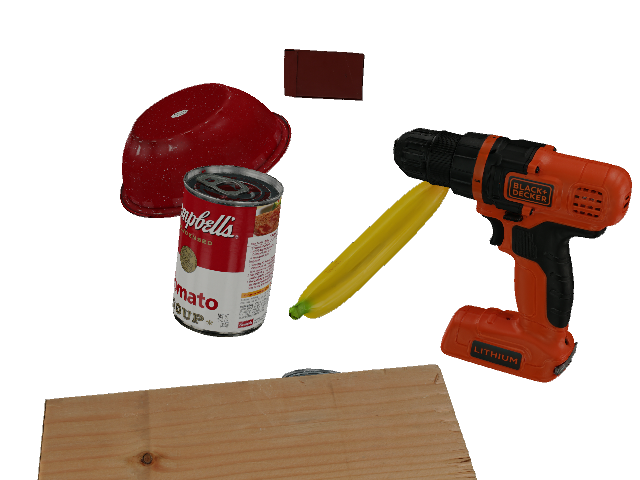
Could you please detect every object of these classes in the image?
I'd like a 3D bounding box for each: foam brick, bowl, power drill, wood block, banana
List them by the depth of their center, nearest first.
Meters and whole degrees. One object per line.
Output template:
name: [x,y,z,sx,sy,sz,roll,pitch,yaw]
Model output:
wood block: [-0.033,0.132,0.547,0.206,0.090,0.091,-4,37,-6]
power drill: [0.139,0.009,0.835,0.185,0.188,0.057,16,32,26]
bowl: [-0.109,-0.088,0.915,0.162,0.055,0.162,-17,32,11]
banana: [0.047,0.012,1.004,0.197,0.037,0.070,-44,4,-9]
foam brick: [0.003,-0.180,1.161,0.078,0.051,0.053,0,11,-16]

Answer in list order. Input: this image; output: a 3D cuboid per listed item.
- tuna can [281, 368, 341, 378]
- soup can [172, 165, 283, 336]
tuna can: [-0.002,0.169,1.156,0.086,0.034,0.086,5,13,-1]
soup can: [-0.065,0.007,0.739,0.068,0.102,0.068,7,23,-3]
